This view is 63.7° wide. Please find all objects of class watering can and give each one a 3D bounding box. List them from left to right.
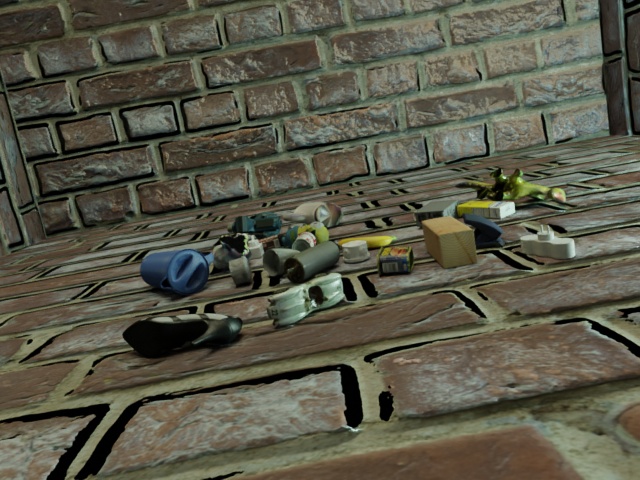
[{"bbox_3d":[0.007,-0.110,2.186,0.224,0.103,0.349,2,8,45],"label":"watering can"}]

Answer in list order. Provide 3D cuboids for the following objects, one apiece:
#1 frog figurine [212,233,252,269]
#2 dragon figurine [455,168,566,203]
[{"bbox_3d":[-0.309,0.057,1.734,0.139,0.123,0.156,-36,-9,-49],"label":"frog figurine"},{"bbox_3d":[0.710,-0.175,1.883,0.242,0.122,0.412,14,2,-24],"label":"dragon figurine"}]
